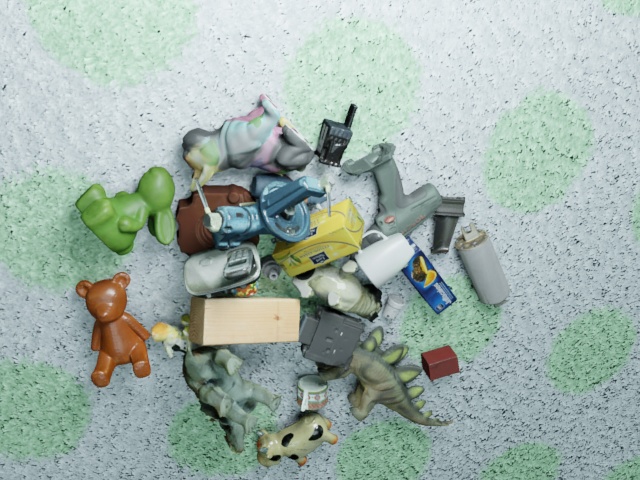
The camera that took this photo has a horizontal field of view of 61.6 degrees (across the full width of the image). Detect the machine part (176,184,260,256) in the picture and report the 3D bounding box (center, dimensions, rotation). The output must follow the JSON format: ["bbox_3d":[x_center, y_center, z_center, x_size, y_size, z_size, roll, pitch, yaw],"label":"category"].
[{"bbox_3d":[-0.202,-0.027,1.065,0.179,0.056,0.179,-5,115,-10],"label":"machine part"}]

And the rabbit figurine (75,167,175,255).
[{"bbox_3d":[-0.333,-0.055,0.994,0.170,0.121,0.159,-40,120,-10],"label":"rabbit figurine"}]

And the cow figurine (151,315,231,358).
[{"bbox_3d":[-0.276,0.215,1.153,0.167,0.068,0.098,1,119,-12],"label":"cow figurine"}]

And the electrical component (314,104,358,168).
[{"bbox_3d":[0.031,-0.204,1.027,0.048,0.075,0.119,11,115,-17],"label":"electrical component"}]

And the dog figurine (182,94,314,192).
[{"bbox_3d":[-0.143,-0.156,0.996,0.219,0.109,0.191,-38,119,10],"label":"dog figurine"}]

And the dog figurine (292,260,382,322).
[{"bbox_3d":[0.036,0.104,1.168,0.121,0.173,0.190,-53,147,-5],"label":"dog figurine"}]

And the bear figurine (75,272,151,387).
[{"bbox_3d":[-0.411,0.173,1.070,0.120,0.132,0.195,-10,121,-10],"label":"bear figurine"}]

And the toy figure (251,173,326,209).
[{"bbox_3d":[-0.057,-0.098,1.065,0.154,0.058,0.064,7,118,-21],"label":"toy figure"}]

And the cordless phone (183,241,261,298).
[{"bbox_3d":[-0.180,0.062,0.974,0.147,0.184,0.088,-14,96,-4],"label":"cordless phone"}]

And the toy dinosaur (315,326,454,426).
[{"bbox_3d":[0.145,0.334,1.275,0.198,0.105,0.470,-38,115,6],"label":"toy dinosaur"}]

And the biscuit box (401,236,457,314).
[{"bbox_3d":[0.229,0.081,1.189,0.063,0.059,0.202,-39,127,5],"label":"biscuit box"}]

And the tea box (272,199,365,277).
[{"bbox_3d":[-0.002,-0.003,1.065,0.170,0.098,0.068,-23,120,24],"label":"tea box"}]

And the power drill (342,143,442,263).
[{"bbox_3d":[0.124,-0.079,1.102,0.232,0.086,0.207,-30,112,3],"label":"power drill"}]

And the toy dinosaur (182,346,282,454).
[{"bbox_3d":[-0.214,0.292,1.106,0.131,0.192,0.404,-54,138,-31],"label":"toy dinosaur"}]

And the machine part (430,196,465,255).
[{"bbox_3d":[0.275,-0.031,1.180,0.084,0.039,0.138,2,112,-19],"label":"machine part"}]

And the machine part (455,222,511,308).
[{"bbox_3d":[0.370,0.062,1.221,0.079,0.079,0.243,-29,117,1],"label":"machine part"}]

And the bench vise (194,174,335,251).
[{"bbox_3d":[-0.081,-0.058,0.942,0.241,0.129,0.223,-27,153,38],"label":"bench vise"}]

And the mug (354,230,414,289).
[{"bbox_3d":[0.128,0.026,1.087,0.107,0.081,0.109,-35,95,4],"label":"mug"}]

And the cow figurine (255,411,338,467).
[{"bbox_3d":[-0.070,0.489,1.310,0.195,0.086,0.127,-34,122,7],"label":"cow figurine"}]

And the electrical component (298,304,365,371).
[{"bbox_3d":[0.016,0.205,1.151,0.134,0.058,0.114,19,93,-13],"label":"electrical component"}]
